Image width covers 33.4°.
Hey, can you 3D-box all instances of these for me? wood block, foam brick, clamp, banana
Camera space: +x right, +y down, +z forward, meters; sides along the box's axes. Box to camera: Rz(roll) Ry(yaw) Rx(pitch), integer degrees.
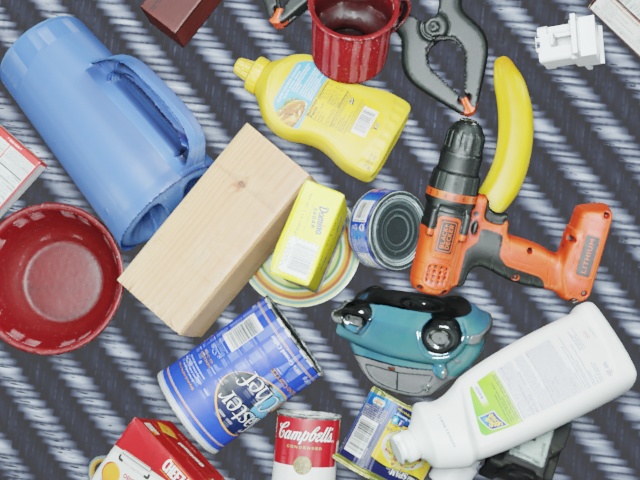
[{"bbox_3d":[-0.100,-0.007,1.103,0.091,0.090,0.206,40,91,11],"label":"wood block"},{"bbox_3d":[-0.150,-0.263,1.172,0.053,0.051,0.078,38,88,7],"label":"foam brick"},{"bbox_3d":[-0.013,-0.316,1.172,0.120,0.039,0.171,8,90,18],"label":"clamp"},{"bbox_3d":[0.192,-0.097,1.139,0.069,0.037,0.198,19,86,4],"label":"banana"},{"bbox_3d":[0.130,-0.237,1.154,0.165,0.036,0.210,-30,84,10],"label":"clamp"}]

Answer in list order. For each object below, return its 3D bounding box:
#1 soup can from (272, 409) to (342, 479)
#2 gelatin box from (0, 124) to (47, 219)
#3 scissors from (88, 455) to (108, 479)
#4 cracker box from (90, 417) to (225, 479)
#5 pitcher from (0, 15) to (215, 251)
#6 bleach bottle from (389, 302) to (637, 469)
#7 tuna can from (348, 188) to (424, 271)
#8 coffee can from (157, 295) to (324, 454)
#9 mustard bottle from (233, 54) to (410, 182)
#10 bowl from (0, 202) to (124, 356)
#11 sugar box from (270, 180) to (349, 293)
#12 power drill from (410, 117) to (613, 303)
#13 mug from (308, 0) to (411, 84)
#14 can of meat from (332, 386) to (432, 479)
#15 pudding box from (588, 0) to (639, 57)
[{"bbox_3d":[-0.016,0.230,1.106,0.068,0.068,0.102,5,85,4],"label":"soup can"},{"bbox_3d":[-0.359,-0.074,1.178,0.073,0.030,0.089,40,88,5],"label":"gelatin box"},{"bbox_3d":[-0.165,0.299,1.134,0.096,0.016,0.202,-42,83,0],"label":"scissors"},{"bbox_3d":[-0.177,0.312,1.067,0.164,0.072,0.214,40,100,28],"label":"cracker box"},{"bbox_3d":[-0.221,-0.124,1.121,0.149,0.145,0.243,-41,80,1],"label":"pitcher"},{"bbox_3d":[0.182,0.153,1.058,0.250,0.068,0.103,-21,63,-15],"label":"bleach bottle"},{"bbox_3d":[0.072,-0.011,1.116,0.085,0.034,0.086,-4,97,-37],"label":"tuna can"},{"bbox_3d":[-0.082,0.139,1.101,0.140,0.103,0.103,-36,83,0],"label":"coffee can"},{"bbox_3d":[-0.007,-0.145,1.146,0.191,0.058,0.096,28,77,6],"label":"mustard bottle"},{"bbox_3d":[-0.284,0.043,1.148,0.162,0.055,0.162,0,84,4],"label":"bowl"},{"bbox_3d":[-0.007,0.001,1.051,0.048,0.176,0.093,22,87,7],"label":"sugar box"},{"bbox_3d":[0.197,-0.020,1.094,0.187,0.057,0.184,12,103,-3],"label":"power drill"},{"bbox_3d":[0.042,-0.222,1.110,0.117,0.081,0.093,-29,65,-18],"label":"mug"},{"bbox_3d":[0.075,0.208,1.089,0.102,0.058,0.084,33,83,-33],"label":"can of meat"},{"bbox_3d":[0.352,-0.237,1.124,0.113,0.039,0.089,45,61,8],"label":"pudding box"}]
